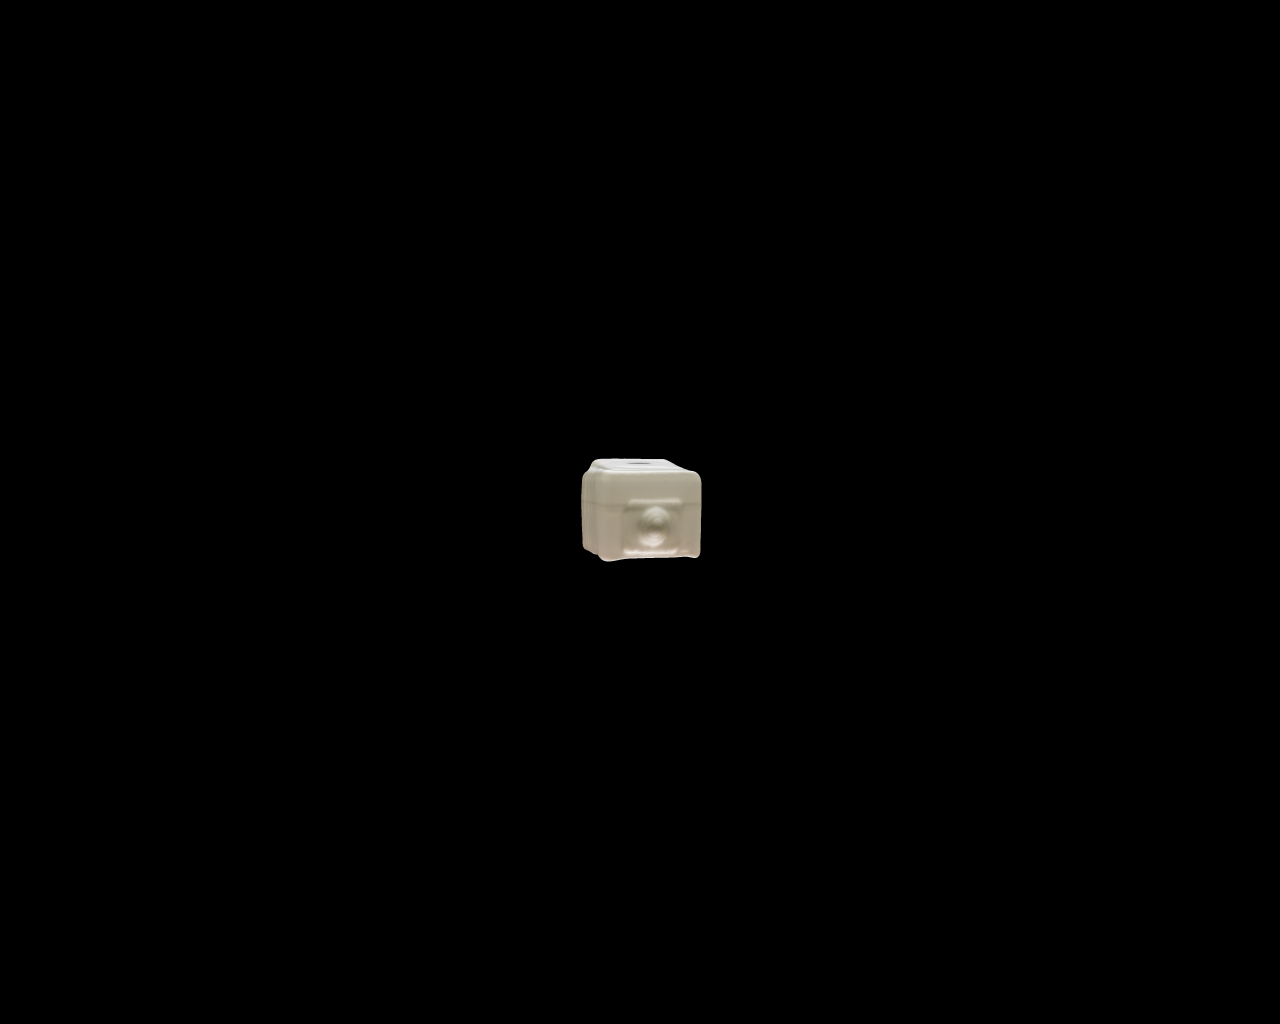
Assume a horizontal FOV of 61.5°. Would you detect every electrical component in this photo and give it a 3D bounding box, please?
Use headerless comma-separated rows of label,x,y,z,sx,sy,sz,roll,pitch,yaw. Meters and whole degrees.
electrical component,0.001,-0.003,0.650,0.062,0.061,0.096,0,3,-11
